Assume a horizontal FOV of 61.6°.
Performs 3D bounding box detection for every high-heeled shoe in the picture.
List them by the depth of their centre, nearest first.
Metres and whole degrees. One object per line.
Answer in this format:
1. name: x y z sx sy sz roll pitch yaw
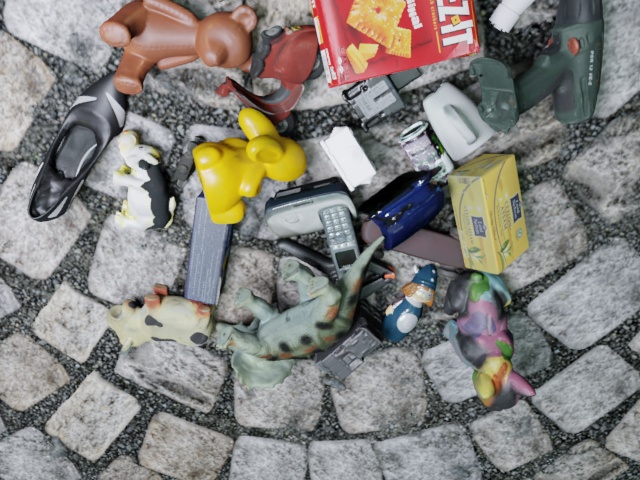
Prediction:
1. high-heeled shoe: -0.381 -0.143 0.829 0.086 0.145 0.248 27 114 -10

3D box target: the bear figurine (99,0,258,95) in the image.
1. bear figurine: -0.192 -0.278 0.778 0.196 0.132 0.120 12 143 1

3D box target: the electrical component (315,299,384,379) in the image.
1. electrical component: 0.049 0.181 0.970 0.058 0.115 0.134 43 107 -13

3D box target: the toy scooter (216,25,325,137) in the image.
1. toy scooter: -0.075 -0.240 0.794 0.135 0.075 0.183 10 122 -33

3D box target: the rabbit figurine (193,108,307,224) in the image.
1. rabbit figurine: -0.103 -0.123 0.822 0.173 0.122 0.162 -10 147 -13

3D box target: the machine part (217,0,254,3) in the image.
1. machine part: -0.046 -0.405 0.737 0.243 0.079 0.079 -26 110 14

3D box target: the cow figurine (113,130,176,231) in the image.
1. cow figurine: -0.288 -0.096 0.888 0.098 0.068 0.167 6 117 -6

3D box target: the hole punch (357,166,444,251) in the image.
1. hole punch: 0.133 -0.043 0.835 0.142 0.116 0.092 -34 98 -6

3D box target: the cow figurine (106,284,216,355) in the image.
1. cow figurine: -0.294 0.152 0.993 0.195 0.085 0.127 9 107 -2

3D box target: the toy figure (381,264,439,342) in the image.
1. toy figure: 0.167 0.114 0.968 0.064 0.058 0.154 9 119 -44

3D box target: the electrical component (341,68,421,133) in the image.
1. electrical component: 0.100 -0.227 0.825 0.119 0.048 0.074 -28 110 15

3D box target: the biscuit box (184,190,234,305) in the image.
1. biscuit box: -0.189 0.010 0.935 0.063 0.059 0.202 13 114 -1

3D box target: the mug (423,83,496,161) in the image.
1. mug: 0.203 -0.182 0.813 0.081 0.109 0.107 -39 94 25

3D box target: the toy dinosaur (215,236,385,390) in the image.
1. toy dinosaur: -0.028 0.139 0.910 0.405 0.131 0.192 -24 135 23

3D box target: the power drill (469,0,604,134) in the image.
1. power drill: 0.314 -0.259 0.759 0.207 0.086 0.231 -31 121 -20

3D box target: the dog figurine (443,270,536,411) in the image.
1. dog figurine: 0.284 0.172 0.900 0.109 0.219 0.191 -3 114 0

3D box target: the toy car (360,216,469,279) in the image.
1. toy car: 0.168 0.004 0.920 0.202 0.053 0.089 15 93 -5

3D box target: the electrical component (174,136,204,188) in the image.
1. electrical component: -0.216 -0.123 0.875 0.021 0.063 0.094 25 113 -9

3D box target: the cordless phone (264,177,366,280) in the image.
1. cordless phone: -0.003 -0.002 0.899 0.147 0.089 0.184 -14 109 8

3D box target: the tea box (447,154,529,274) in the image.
1. tea box: 0.272 -0.043 0.863 0.098 0.068 0.169 -33 116 -30
